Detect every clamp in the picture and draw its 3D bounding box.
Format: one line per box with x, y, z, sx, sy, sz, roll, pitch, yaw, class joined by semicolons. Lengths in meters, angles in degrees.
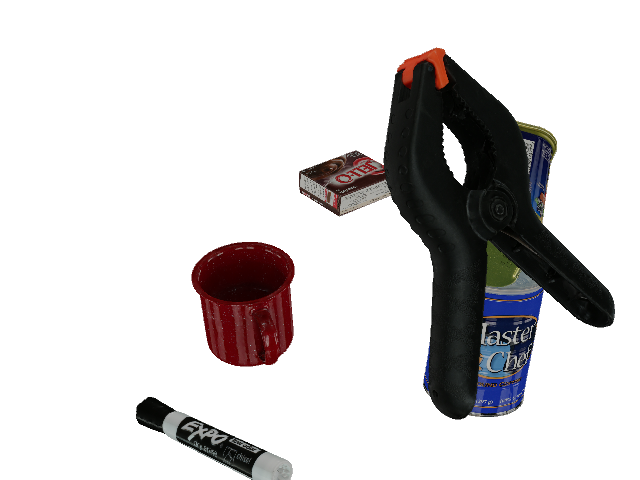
0.070;-0.003;0.513;0.120;0.171;0.039;-36;10;-35;clamp

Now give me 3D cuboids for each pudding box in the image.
0.039;-0.082;1.502;0.113;0.039;0.090;-25;39;-33;pudding box

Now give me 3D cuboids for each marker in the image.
-0.067;0.120;0.639;0.121;0.020;0.020;16;10;38;marker

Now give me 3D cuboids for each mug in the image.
-0.062;0.067;0.967;0.093;0.081;0.117;-17;38;-18;mug

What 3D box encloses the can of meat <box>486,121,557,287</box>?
0.137;-0.025;0.803;0.057;0.084;0.102;15;-37;3;can of meat

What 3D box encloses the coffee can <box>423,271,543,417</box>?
0.160;0.087;1.050;0.103;0.140;0.103;5;24;-2;coffee can
